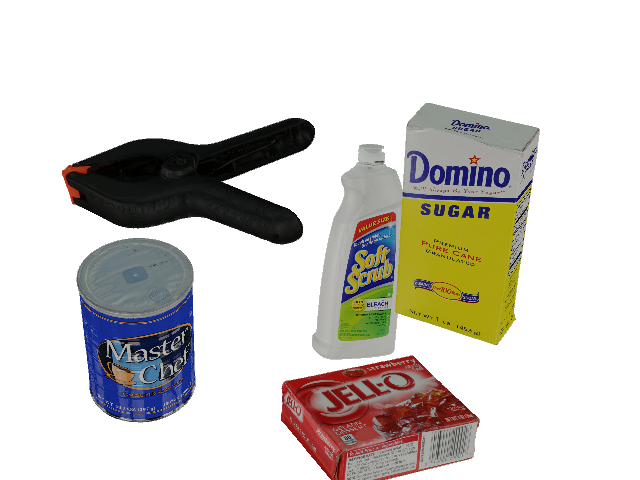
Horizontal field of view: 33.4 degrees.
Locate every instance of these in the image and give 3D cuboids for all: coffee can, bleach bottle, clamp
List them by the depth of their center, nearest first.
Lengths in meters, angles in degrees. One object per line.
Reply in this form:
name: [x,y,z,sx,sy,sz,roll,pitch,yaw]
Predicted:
clamp: [-0.083,-0.046,0.719,0.171,0.039,0.120,6,36,11]
coffee can: [-0.168,0.083,0.988,0.103,0.140,0.103,2,39,-2]
bleach bottle: [0.046,0.012,1.264,0.102,0.251,0.068,-2,16,-17]

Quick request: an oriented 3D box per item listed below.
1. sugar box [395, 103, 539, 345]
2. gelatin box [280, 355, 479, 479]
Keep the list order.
sugar box: [0.109,-0.011,0.822,0.093,0.176,0.048,16,38,23]
gelatin box: [0.032,0.099,0.598,0.089,0.030,0.073,-7,26,-25]
